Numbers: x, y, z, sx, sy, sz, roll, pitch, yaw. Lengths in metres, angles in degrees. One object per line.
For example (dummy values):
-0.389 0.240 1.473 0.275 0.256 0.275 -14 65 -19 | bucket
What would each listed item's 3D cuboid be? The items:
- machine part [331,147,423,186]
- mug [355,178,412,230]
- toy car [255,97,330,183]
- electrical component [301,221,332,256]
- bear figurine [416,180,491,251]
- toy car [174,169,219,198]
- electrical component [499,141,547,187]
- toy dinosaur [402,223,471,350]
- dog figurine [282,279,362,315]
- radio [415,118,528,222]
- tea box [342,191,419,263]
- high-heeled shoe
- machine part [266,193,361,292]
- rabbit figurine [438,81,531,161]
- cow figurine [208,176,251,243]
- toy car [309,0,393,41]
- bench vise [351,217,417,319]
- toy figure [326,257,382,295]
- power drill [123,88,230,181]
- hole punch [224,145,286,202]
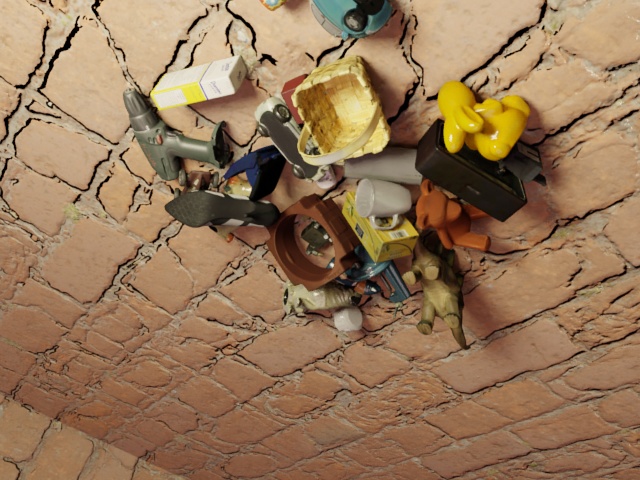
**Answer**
0.138 -0.162 1.153 0.243 0.079 0.079 7 134 5 | machine part
0.141 -0.075 1.135 0.107 0.109 0.081 0 159 -23 | mug
-0.058 -0.209 1.140 0.073 0.056 0.201 -34 100 36 | toy car
-0.004 -0.004 1.357 0.078 0.045 0.102 37 130 -24 | electrical component
0.291 -0.054 1.164 0.132 0.120 0.195 2 163 29 | bear figurine
-0.289 -0.117 1.248 0.089 0.053 0.202 5 167 -20 | toy car
0.425 -0.155 1.099 0.119 0.075 0.047 27 134 -8 | electrical component
0.300 0.133 1.308 0.105 0.198 0.470 -5 122 28 | toy dinosaur
0.004 0.158 1.485 0.190 0.121 0.172 10 171 -21 | dog figurine
0.307 -0.144 1.096 0.229 0.131 0.073 29 132 -14 | radio
0.131 -0.037 1.195 0.098 0.170 0.068 -10 137 -23 | tea box
-0.217 -0.070 1.229 0.249 0.145 0.086 9 99 20 | high-heeled shoe
-0.017 0.005 1.289 0.201 0.087 0.201 -34 89 38 | machine part
0.291 -0.227 1.027 0.173 0.162 0.122 41 143 -2 | rabbit figurine
-0.209 -0.086 1.303 0.127 0.085 0.195 34 132 -27 | cow figurine
0.036 -0.406 0.930 0.161 0.109 0.103 37 148 -10 | toy car
0.160 0.064 1.321 0.224 0.129 0.240 -20 109 37 | bench vise
0.089 0.101 1.414 0.154 0.064 0.057 33 137 1 | toy figure
-0.313 -0.227 1.190 0.207 0.086 0.231 2 135 6 | power drill
-0.139 -0.161 1.186 0.092 0.142 0.115 37 120 13 | hole punch
